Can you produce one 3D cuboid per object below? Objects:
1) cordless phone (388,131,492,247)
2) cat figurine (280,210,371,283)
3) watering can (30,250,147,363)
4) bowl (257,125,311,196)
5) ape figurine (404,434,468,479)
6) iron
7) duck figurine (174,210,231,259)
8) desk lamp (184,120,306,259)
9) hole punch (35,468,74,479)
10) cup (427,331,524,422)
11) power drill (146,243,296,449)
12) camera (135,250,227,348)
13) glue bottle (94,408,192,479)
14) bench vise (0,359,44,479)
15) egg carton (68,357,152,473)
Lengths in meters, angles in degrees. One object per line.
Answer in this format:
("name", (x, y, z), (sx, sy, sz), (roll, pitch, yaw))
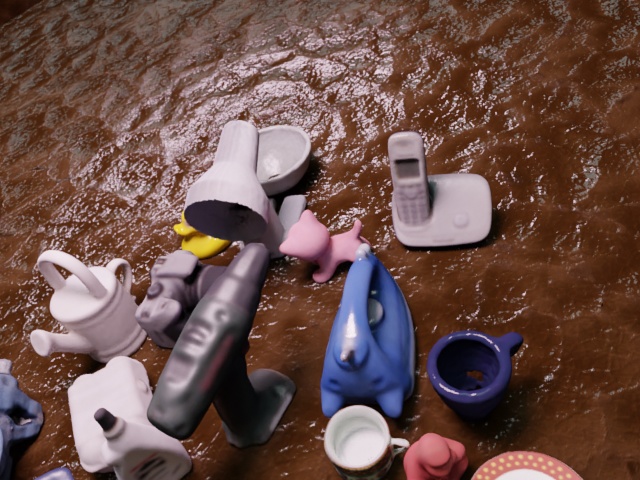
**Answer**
("cordless phone", (0.171, -0.078, 0.831), (0.147, 0.185, 0.094), (-5, 46, 14))
("cat figurine", (0.008, 0.003, 0.855), (0.127, 0.118, 0.067), (-13, 44, 6))
("watering can", (-0.338, 0.093, 0.828), (0.100, 0.194, 0.173), (-8, 45, 12))
("bowl", (-0.088, -0.134, 1.053), (0.167, 0.075, 0.167), (-9, 45, 10))
("ape figurine", (0.121, 0.237, 0.605), (0.078, 0.092, 0.076), (-30, 45, -11))
("iron", (0.056, 0.091, 0.735), (0.118, 0.142, 0.258), (-5, 46, 15))
("duck figurine", (-0.198, -0.025, 0.975), (0.104, 0.086, 0.077), (-29, 45, -10))
("desk lamp", (-0.113, -0.063, 0.891), (0.117, 0.214, 0.203), (-4, 46, 16))
("hole punch", (-0.307, 0.334, 0.655), (0.109, 0.091, 0.100), (-32, 45, -13))
("cup", (0.184, 0.159, 0.659), (0.118, 0.095, 0.091), (-29, 45, -11))
("power drill", (-0.101, 0.146, 0.685), (0.075, 0.209, 0.230), (12, 52, 28))
("camera", (-0.186, 0.079, 0.858), (0.136, 0.101, 0.143), (1, 47, 20))
("glue bottle", (-0.213, 0.239, 0.657), (0.078, 0.173, 0.037), (-38, 47, -19))
("bench vise", (-0.458, 0.233, 0.712), (0.121, 0.220, 0.207), (-24, 44, -5))
("egg carton", (-0.273, 0.229, 0.763), (0.107, 0.069, 0.150), (-28, 45, -10))
